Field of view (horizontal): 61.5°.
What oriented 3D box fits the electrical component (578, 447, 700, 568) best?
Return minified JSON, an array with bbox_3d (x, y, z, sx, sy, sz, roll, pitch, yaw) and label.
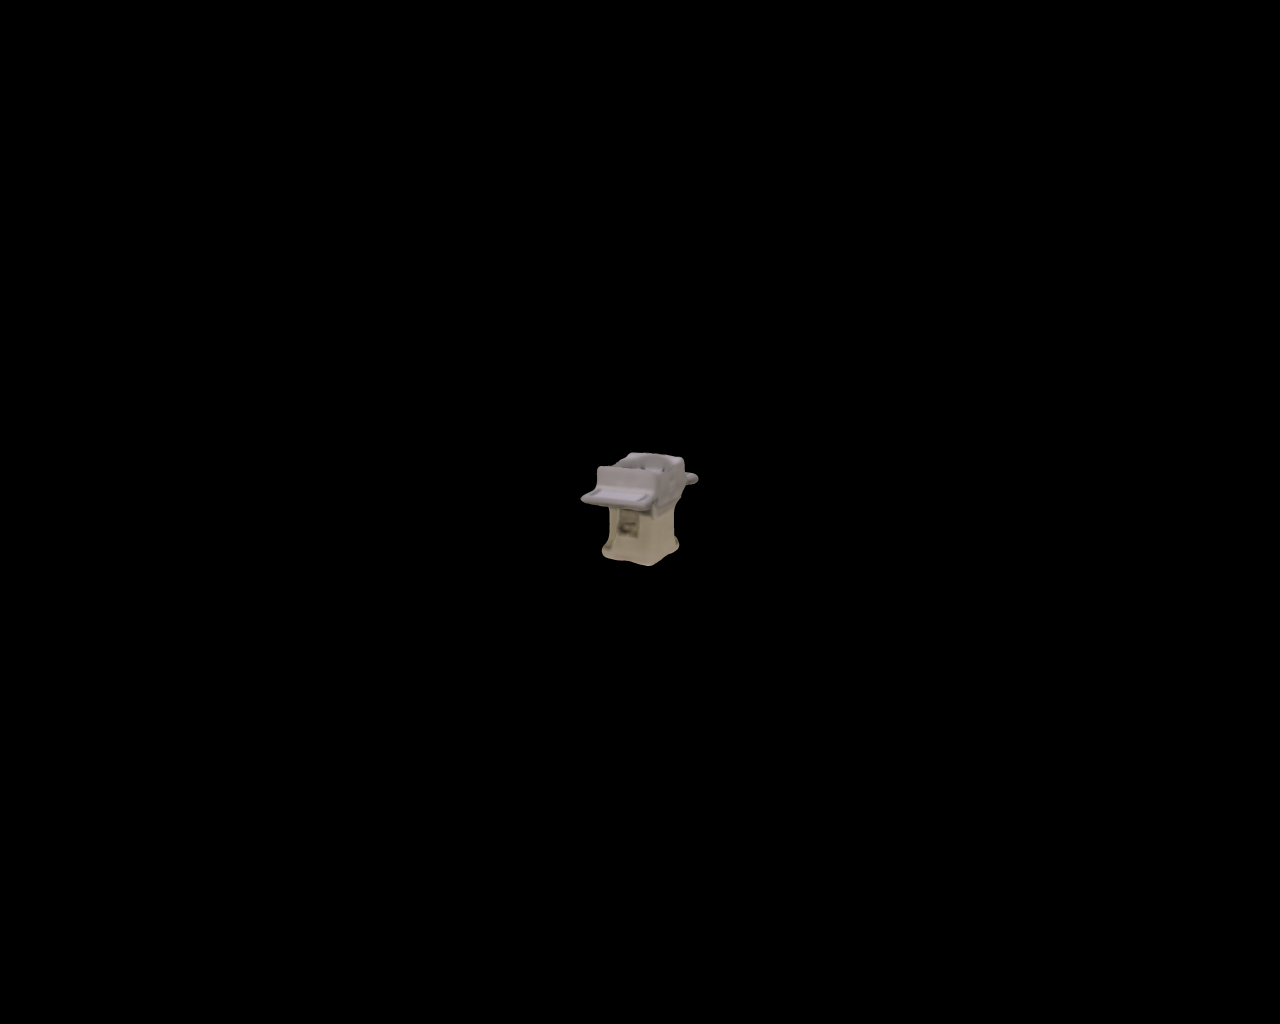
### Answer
[{"bbox_3d":[0.001,-0.003,0.650,0.042,0.063,0.081,8,18,27],"label":"electrical component"}]
